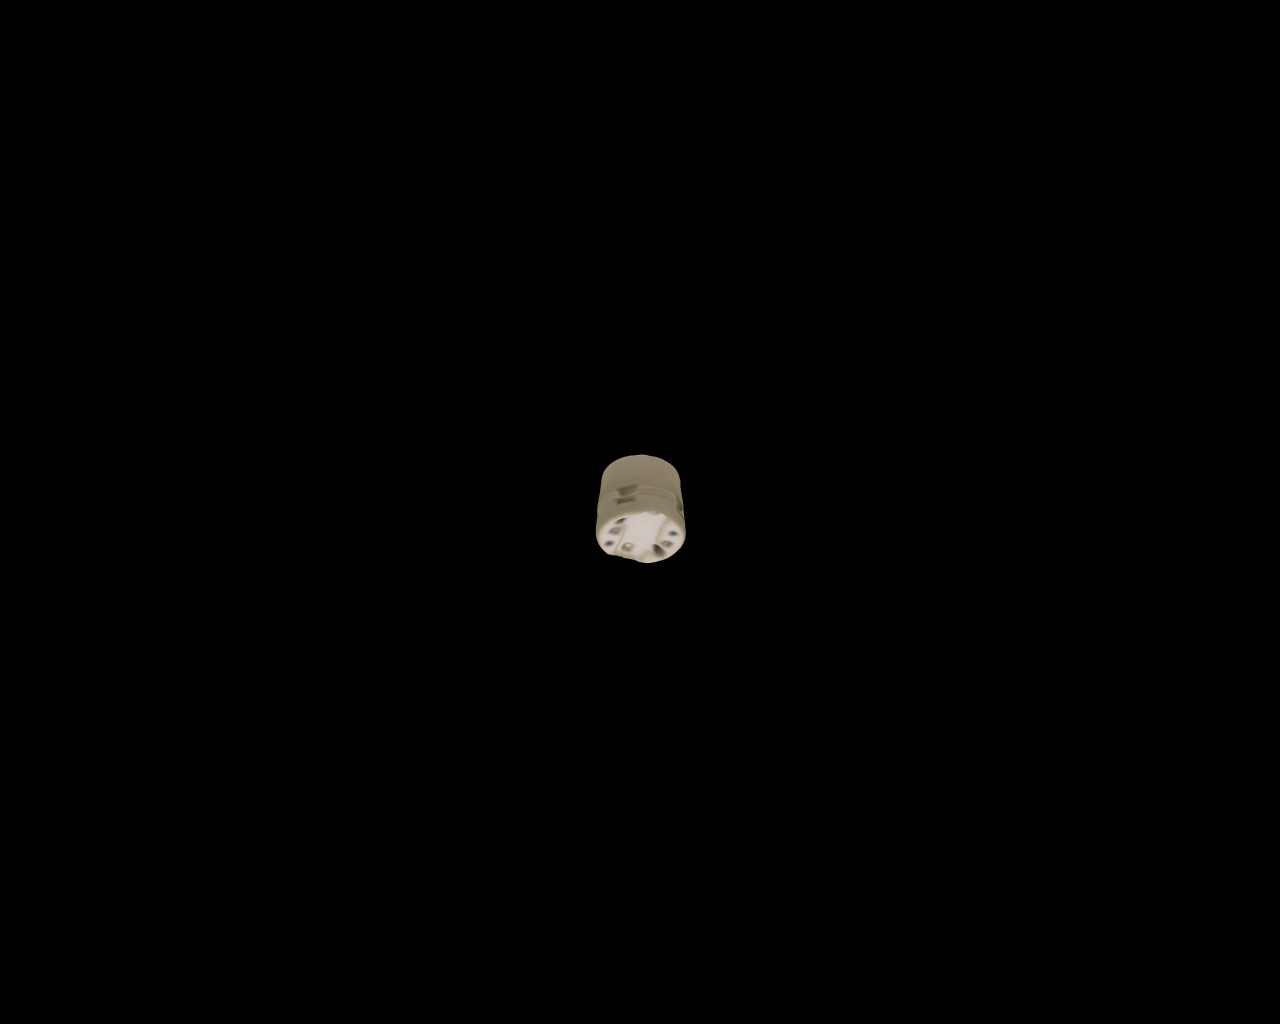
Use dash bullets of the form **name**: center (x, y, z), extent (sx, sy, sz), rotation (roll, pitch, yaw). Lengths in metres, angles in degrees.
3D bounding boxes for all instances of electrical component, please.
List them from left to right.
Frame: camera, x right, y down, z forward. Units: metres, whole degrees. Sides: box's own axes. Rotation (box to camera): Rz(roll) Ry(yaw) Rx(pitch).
- **electrical component**: center (0.001, -0.003, 0.650), extent (0.055, 0.047, 0.055), rotation (0, -36, 0)
